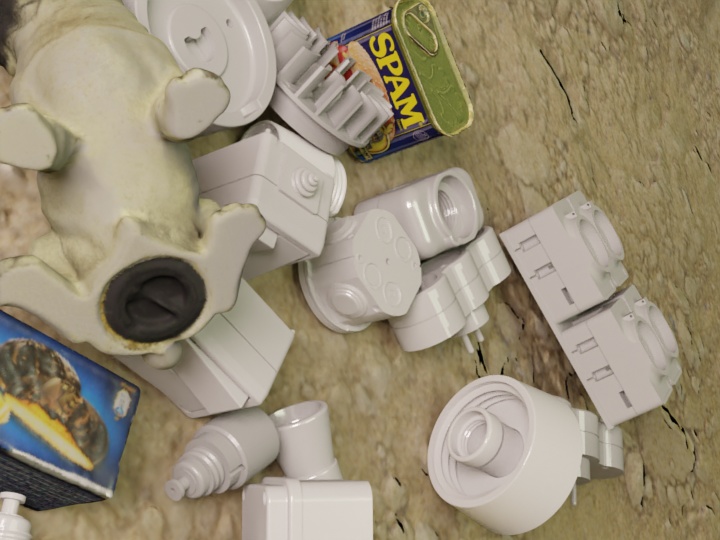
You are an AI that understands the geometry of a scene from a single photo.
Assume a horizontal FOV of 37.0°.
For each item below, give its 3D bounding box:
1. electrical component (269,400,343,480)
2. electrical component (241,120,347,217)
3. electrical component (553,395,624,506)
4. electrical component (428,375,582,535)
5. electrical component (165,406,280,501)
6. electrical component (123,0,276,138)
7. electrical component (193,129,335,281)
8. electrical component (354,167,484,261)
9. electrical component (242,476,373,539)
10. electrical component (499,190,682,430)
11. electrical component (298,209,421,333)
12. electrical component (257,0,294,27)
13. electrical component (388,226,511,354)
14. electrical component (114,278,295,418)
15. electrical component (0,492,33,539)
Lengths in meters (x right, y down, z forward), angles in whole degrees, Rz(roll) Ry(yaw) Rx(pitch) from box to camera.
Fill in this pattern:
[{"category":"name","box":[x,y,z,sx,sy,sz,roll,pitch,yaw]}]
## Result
[{"category":"electrical component","box":[-0.032,0.118,0.659,0.044,0.044,0.065,-29,105,-52]},{"category":"electrical component","box":[-0.039,-0.064,0.711,0.081,0.043,0.043,23,60,-46]},{"category":"electrical component","box":[0.172,0.157,0.891,0.138,0.052,0.073,28,56,-43]},{"category":"electrical component","box":[0.096,0.127,0.765,0.060,0.108,0.108,32,54,-34]},{"category":"electrical component","box":[-0.079,0.105,0.603,0.078,0.040,0.040,-31,102,-52]},{"category":"electrical component","box":[-0.108,-0.127,0.633,0.108,0.060,0.108,22,61,-46]},{"category":"electrical component","box":[-0.062,-0.034,0.628,0.062,0.096,0.061,34,54,-40]},{"category":"electrical component","box":[0.049,-0.040,0.800,0.095,0.059,0.053,-27,99,-52]},{"category":"electrical component","box":[-0.031,0.171,0.592,0.057,0.078,0.113,3,80,-17]},{"category":"electrical component","box":[0.206,0.028,0.928,0.186,0.060,0.105,61,27,2]},{"category":"electrical component","box":[0.000,0.000,0.732,0.080,0.051,0.080,22,61,-46]},{"category":"electrical component","box":[-0.084,-0.202,0.708,0.099,0.064,0.099,18,59,-32]},{"category":"electrical component","box":[0.074,0.027,0.813,0.138,0.052,0.073,-41,110,-50]},{"category":"electrical component","box":[-0.086,0.042,0.599,0.096,0.062,0.061,50,44,-28]},{"category":"electrical component","box":[-0.165,0.139,0.482,0.040,0.040,0.078,32,54,-41]}]
